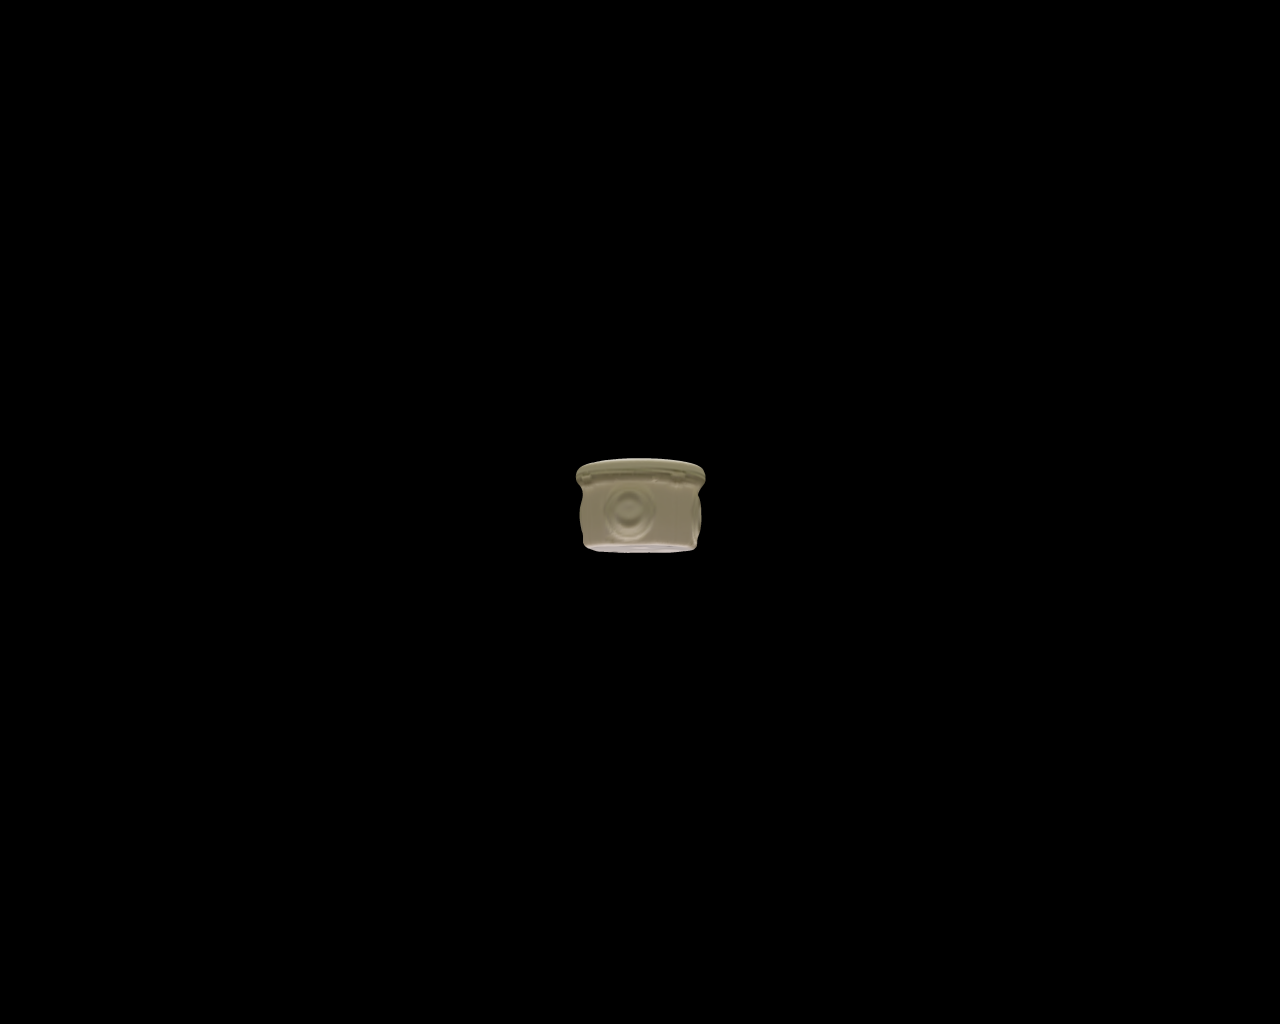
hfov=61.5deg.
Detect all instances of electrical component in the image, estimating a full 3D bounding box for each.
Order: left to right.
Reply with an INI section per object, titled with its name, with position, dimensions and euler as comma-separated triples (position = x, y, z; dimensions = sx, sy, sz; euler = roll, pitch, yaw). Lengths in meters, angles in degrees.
[electrical component]
position = 0.001, -0.003, 0.650
dimensions = 0.080, 0.051, 0.080
euler = 0, -7, 0
